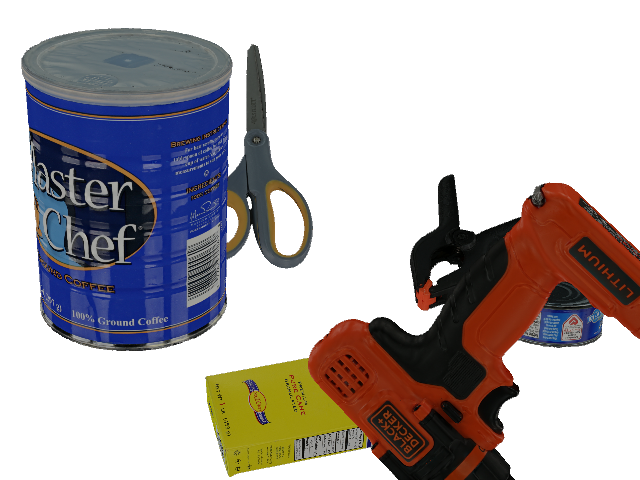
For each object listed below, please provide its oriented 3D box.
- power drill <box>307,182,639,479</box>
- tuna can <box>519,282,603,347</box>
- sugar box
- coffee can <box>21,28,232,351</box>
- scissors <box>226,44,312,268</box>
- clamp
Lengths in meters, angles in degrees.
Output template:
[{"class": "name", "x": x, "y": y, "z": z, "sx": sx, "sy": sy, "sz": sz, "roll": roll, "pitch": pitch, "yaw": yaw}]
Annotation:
[{"class": "power drill", "x": 0.111, "y": 0.075, "z": 0.595, "sx": 0.188, "sy": 0.184, "sz": 0.057, "roll": -46, "pitch": -2, "yaw": 16}, {"class": "tuna can", "x": 0.179, "y": 0.051, "z": 0.839, "sx": 0.086, "sy": 0.034, "sz": 0.086, "roll": 2, "pitch": 19, "yaw": -1}, {"class": "sugar box", "x": -0.011, "y": 0.154, "z": 0.986, "sx": 0.176, "sy": 0.048, "sz": 0.093, "roll": -11, "pitch": 43, "yaw": -11}, {"class": "coffee can", "x": -0.098, "y": -0.029, "z": 0.557, "sx": 0.103, "sy": 0.140, "sz": 0.103, "roll": 3, "pitch": 27, "yaw": -2}, {"class": "scissors", "x": -0.065, "y": -0.062, "z": 0.802, "sx": 0.096, "sy": 0.202, "sz": 0.016, "roll": -16, "pitch": -29, "yaw": -9}, {"class": "clamp", "x": 0.136, "y": -0.001, "z": 1.078, "sx": 0.120, "sy": 0.039, "sz": 0.171, "roll": 28, "pitch": 52, "yaw": 32}]
